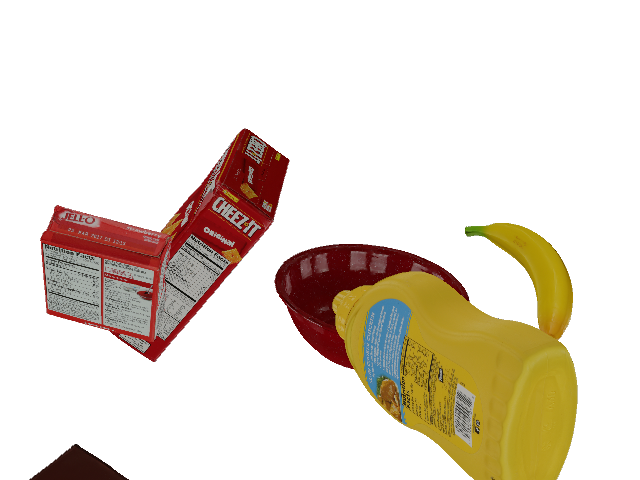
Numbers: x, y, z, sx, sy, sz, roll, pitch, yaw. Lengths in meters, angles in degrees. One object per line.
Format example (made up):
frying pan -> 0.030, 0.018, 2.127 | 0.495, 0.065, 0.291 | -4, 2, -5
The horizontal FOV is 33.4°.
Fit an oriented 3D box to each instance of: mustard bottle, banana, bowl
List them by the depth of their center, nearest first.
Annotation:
mustard bottle -> 0.067, 0.072, 0.646 | 0.058, 0.096, 0.192 | -15, 27, -30
bowl -> 0.040, 0.062, 0.891 | 0.162, 0.055, 0.162 | 5, 26, -3
banana -> 0.224, 0.034, 1.125 | 0.069, 0.037, 0.198 | -29, 38, 0

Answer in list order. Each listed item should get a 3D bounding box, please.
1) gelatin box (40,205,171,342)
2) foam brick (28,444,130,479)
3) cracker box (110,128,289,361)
gelatin box -> -0.133, 0.021, 0.665 | 0.073, 0.030, 0.089 | 15, -37, -1
foam brick -> -0.093, 0.136, 0.451 | 0.078, 0.051, 0.052 | 24, 45, 31
cracker box -> -0.129, 0.001, 1.129 | 0.072, 0.214, 0.164 | 36, 23, -13
